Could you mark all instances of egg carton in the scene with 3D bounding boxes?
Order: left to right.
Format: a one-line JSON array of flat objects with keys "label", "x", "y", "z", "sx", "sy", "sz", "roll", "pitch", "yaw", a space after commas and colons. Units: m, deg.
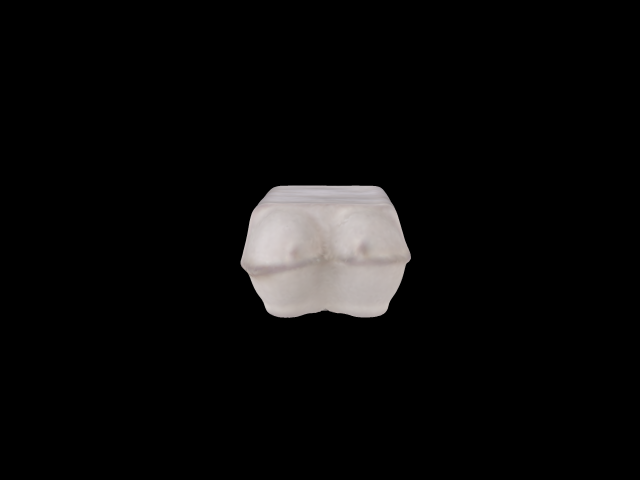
[{"label": "egg carton", "x": 0.004, "y": 0.001, "z": 0.400, "sx": 0.107, "sy": 0.069, "sz": 0.150, "roll": 0, "pitch": 13, "yaw": 0}]
